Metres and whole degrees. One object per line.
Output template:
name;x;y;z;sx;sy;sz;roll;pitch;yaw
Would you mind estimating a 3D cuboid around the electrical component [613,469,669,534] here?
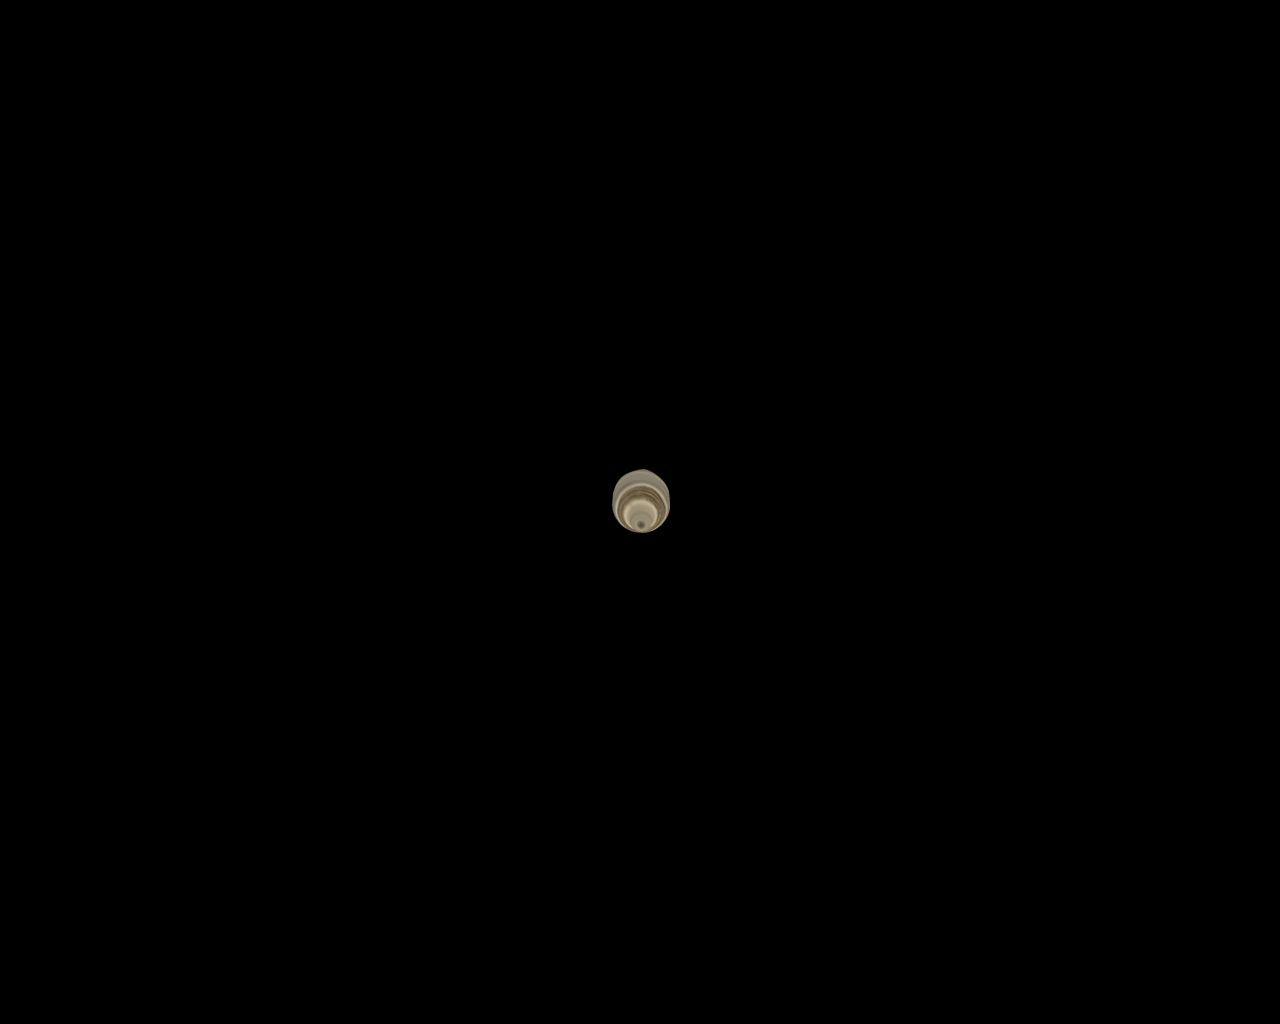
electrical component;0.001;-0.003;0.650;0.035;0.035;0.061;0;20;0
